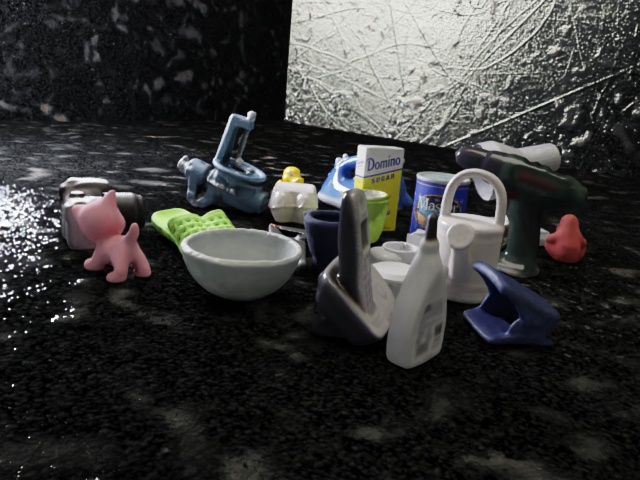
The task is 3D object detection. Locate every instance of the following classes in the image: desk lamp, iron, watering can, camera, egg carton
[{"bbox_3d":[0.415,-0.102,1.212,0.203,0.213,0.118,3,16,-8],"label":"desk lamp"},{"bbox_3d":[0.098,-0.144,1.384,0.257,0.141,0.119,17,20,36],"label":"iron"},{"bbox_3d":[0.225,-0.008,0.859,0.101,0.194,0.173,5,16,0],"label":"watering can"},{"bbox_3d":[-0.370,-0.052,0.981,0.137,0.101,0.142,-3,18,-28],"label":"camera"},{"bbox_3d":[-0.057,-0.083,1.250,0.107,0.069,0.150,5,16,-3],"label":"egg carton"}]

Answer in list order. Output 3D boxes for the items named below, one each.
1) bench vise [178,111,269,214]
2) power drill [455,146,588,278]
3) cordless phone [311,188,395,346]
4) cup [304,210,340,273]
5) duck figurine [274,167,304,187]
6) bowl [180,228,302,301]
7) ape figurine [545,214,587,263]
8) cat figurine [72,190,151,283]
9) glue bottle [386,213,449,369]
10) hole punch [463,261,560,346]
[{"bbox_3d":[-0.209,-0.172,1.234,0.207,0.220,0.121,4,16,-4],"label":"bench vise"},{"bbox_3d":[0.337,-0.048,1.009,0.229,0.208,0.076,12,17,22],"label":"power drill"},{"bbox_3d":[0.052,0.023,0.709,0.094,0.185,0.148,9,16,12],"label":"cordless phone"},{"bbox_3d":[0.008,0.003,0.925,0.092,0.095,0.117,-7,20,-37],"label":"cup"},{"bbox_3d":[-0.073,-0.137,1.403,0.078,0.086,0.104,-7,20,-36],"label":"duck figurine"},{"bbox_3d":[-0.110,0.040,0.796,0.167,0.075,0.167,5,16,-1],"label":"bowl"},{"bbox_3d":[0.484,-0.005,1.120,0.077,0.092,0.076,11,17,18],"label":"ape figurine"},{"bbox_3d":[-0.303,-0.011,0.830,0.127,0.118,0.067,17,20,34],"label":"cat figurine"},{"bbox_3d":[0.116,0.054,0.642,0.037,0.173,0.078,20,21,41],"label":"glue bottle"},{"bbox_3d":[0.251,0.080,0.749,0.101,0.091,0.108,3,16,-10],"label":"hole punch"}]
